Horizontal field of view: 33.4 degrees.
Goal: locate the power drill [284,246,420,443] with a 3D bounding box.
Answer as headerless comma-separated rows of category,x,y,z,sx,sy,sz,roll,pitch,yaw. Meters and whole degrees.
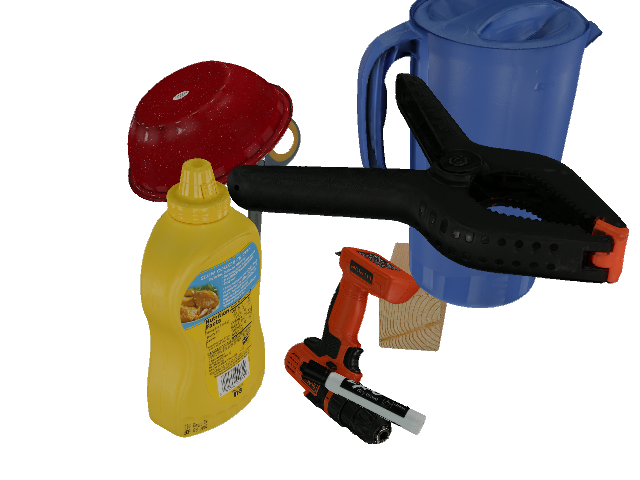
power drill,0.044,0.115,1.215,0.057,0.188,0.185,13,16,-42

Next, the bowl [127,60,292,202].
bowl,-0.108,-0.106,0.921,0.162,0.055,0.162,-19,37,15

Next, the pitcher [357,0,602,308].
pitcher,0.120,-0.069,0.845,0.149,0.243,0.144,17,36,23

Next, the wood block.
wood block,0.147,0.082,1.637,0.091,0.090,0.206,3,22,10

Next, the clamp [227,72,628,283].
clamp,0.064,-0.026,0.582,0.164,0.036,0.210,-29,44,-31

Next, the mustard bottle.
mustard bottle,-0.079,0.034,0.723,0.058,0.192,0.096,23,37,32

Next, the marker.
marker,0.036,0.138,0.948,0.121,0.020,0.020,25,7,16

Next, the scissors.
scissors,-0.056,-0.057,1.209,0.096,0.202,0.016,-12,-6,-14
